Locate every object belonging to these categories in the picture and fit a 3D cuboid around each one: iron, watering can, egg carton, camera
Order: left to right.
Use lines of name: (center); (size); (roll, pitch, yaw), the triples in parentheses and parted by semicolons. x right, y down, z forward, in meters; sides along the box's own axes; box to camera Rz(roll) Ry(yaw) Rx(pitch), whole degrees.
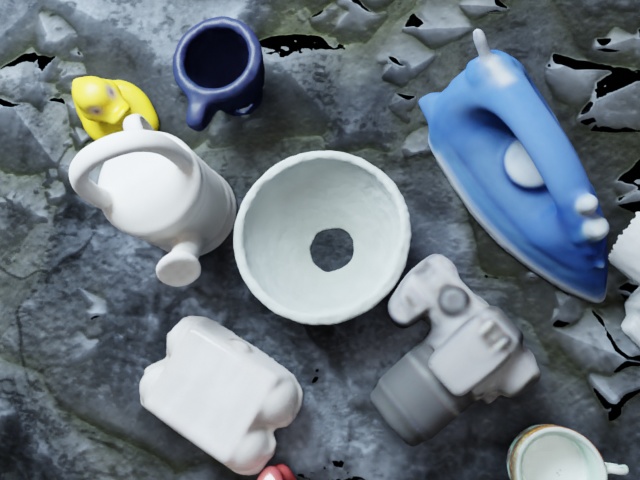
watering can: (-0.149, -0.043, 0.533); (0.101, 0.194, 0.172); (-45, 75, -2)
egg carton: (-0.095, 0.145, 0.550); (0.150, 0.069, 0.107); (29, 84, 14)
camera: (0.102, 0.105, 0.511); (0.137, 0.101, 0.143); (-41, 75, -1)
iron: (0.194, -0.064, 0.510); (0.118, 0.141, 0.258); (-31, 75, 2)

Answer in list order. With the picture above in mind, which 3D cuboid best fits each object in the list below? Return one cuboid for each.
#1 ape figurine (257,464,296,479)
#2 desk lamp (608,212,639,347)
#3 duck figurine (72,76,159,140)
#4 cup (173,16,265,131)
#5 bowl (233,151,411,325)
ape figurine: (-0.038, 0.243, 0.509); (0.076, 0.092, 0.078); (-16, 76, 6)
desk lamp: (0.314, 0.040, 0.432); (0.118, 0.214, 0.203); (-42, 75, -1)
duck figurine: (-0.237, -0.150, 0.625); (0.104, 0.086, 0.077); (35, 86, 14)
cup: (-0.099, -0.157, 0.600); (0.091, 0.095, 0.118); (17, 82, 12)
bowl: (0.005, 0.002, 0.561); (0.167, 0.075, 0.167); (-2, 78, 9)
